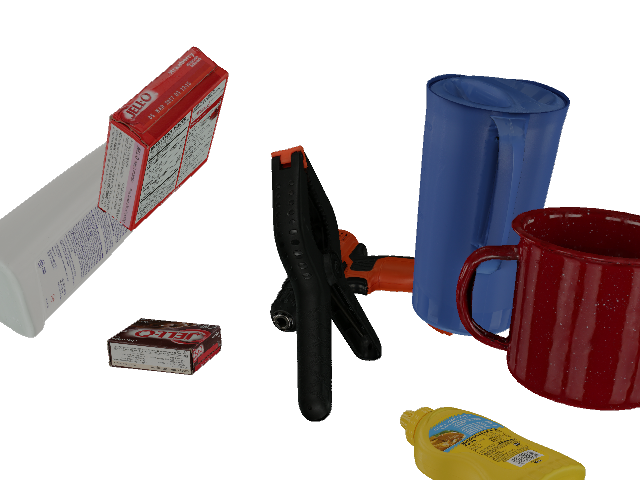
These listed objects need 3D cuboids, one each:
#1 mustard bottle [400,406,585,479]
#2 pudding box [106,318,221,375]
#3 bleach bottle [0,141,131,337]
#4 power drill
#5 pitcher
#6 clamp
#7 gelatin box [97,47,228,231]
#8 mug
[{"bbox_3d":[0.145,0.202,1.001,0.096,0.058,0.192,-16,25,-35],"label":"mustard bottle"},{"bbox_3d":[-0.189,0.128,1.297,0.114,0.039,0.090,2,13,17],"label":"pudding box"},{"bbox_3d":[-0.198,-0.030,0.962,0.068,0.102,0.250,28,53,22],"label":"bleach bottle"},{"bbox_3d":[0.057,0.050,1.127,0.188,0.057,0.184,9,31,20],"label":"power drill"},{"bbox_3d":[0.155,-0.030,1.027,0.145,0.243,0.148,24,30,37],"label":"pitcher"},{"bbox_3d":[0.001,0.028,0.872,0.036,0.210,0.164,-12,1,20],"label":"clamp"},{"bbox_3d":[-0.091,-0.057,0.610,0.030,0.073,0.089,36,-34,8],"label":"gelatin box"},{"bbox_3d":[0.127,0.033,0.544,0.117,0.081,0.093,5,17,2],"label":"mug"}]
